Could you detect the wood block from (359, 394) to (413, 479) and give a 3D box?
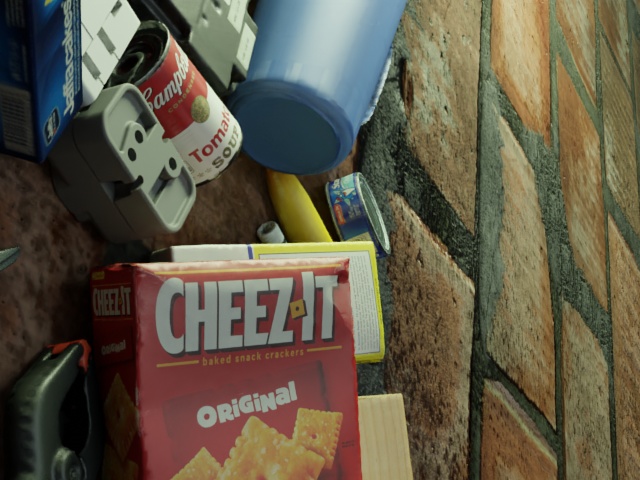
[{"bbox_3d":[0.016,0.226,0.811,0.090,0.091,0.206,-2,81,-35],"label":"wood block"}]

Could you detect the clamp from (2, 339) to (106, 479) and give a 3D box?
[{"bbox_3d":[-0.149,0.143,0.605,0.120,0.039,0.171,68,24,-49],"label":"clamp"}]

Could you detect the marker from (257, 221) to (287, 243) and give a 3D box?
[{"bbox_3d":[-0.020,0.034,0.916,0.121,0.020,0.020,60,33,-34],"label":"marker"}]

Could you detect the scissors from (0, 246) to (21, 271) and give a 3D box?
[{"bbox_3d":[-0.213,0.056,0.534,0.201,0.016,0.096,-7,88,-63],"label":"scissors"}]

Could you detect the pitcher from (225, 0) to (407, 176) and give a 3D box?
[{"bbox_3d":[0.005,-0.169,0.922,0.149,0.145,0.242,24,54,-10],"label":"pitcher"}]

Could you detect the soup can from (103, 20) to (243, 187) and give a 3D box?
[{"bbox_3d":[-0.106,-0.091,0.737,0.102,0.069,0.068,52,38,-43],"label":"soup can"}]

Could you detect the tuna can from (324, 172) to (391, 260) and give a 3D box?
[{"bbox_3d":[0.036,-0.019,1.002,0.086,0.034,0.086,-21,90,-79],"label":"tuna can"}]

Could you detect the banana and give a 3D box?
[{"bbox_3d":[0.000,0.015,0.949,0.197,0.037,0.070,59,5,-41],"label":"banana"}]

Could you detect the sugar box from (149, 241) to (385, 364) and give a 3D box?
[{"bbox_3d":[-0.036,0.050,0.775,0.175,0.048,0.093,-1,81,-33],"label":"sugar box"}]

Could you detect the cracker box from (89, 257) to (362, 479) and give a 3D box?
[{"bbox_3d":[-0.054,0.119,0.680,0.163,0.072,0.214,-2,88,-37],"label":"cracker box"}]
